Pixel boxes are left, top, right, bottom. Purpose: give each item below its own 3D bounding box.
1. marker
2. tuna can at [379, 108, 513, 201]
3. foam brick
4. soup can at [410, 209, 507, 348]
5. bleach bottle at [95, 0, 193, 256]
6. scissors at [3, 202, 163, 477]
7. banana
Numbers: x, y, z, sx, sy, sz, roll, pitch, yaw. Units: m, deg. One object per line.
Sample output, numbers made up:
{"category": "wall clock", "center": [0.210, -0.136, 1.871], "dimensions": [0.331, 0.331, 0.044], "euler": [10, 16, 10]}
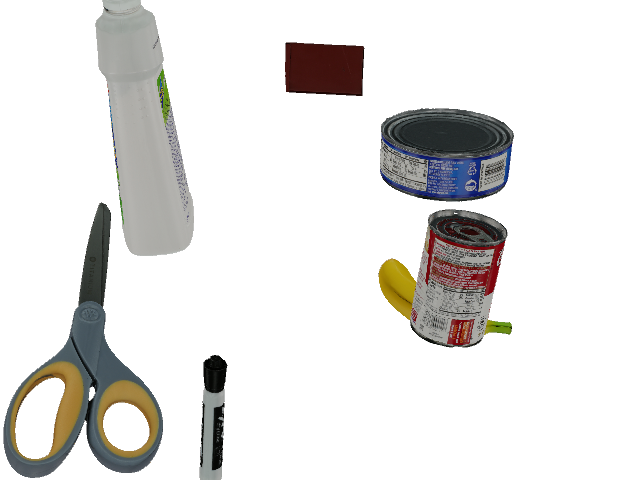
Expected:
{"category": "marker", "center": [-0.087, 0.145, 0.861], "dimensions": [0.020, 0.121, 0.020], "euler": [4, 28, -2]}
{"category": "tuna can", "center": [0.081, -0.057, 0.697], "dimensions": [0.086, 0.034, 0.086], "euler": [1, 26, -1]}
{"category": "foam brick", "center": [0.003, -0.177, 1.100], "dimensions": [0.078, 0.051, 0.053], "euler": [2, 10, -6]}
{"category": "soup can", "center": [0.118, 0.033, 0.920], "dimensions": [0.068, 0.102, 0.068], "euler": [7, 24, -3]}
{"category": "bleach bottle", "center": [-0.160, -0.112, 0.951], "dimensions": [0.068, 0.251, 0.102], "euler": [-6, 36, -4]}
{"category": "scissors", "center": [-0.124, 0.060, 0.644], "dimensions": [0.096, 0.201, 0.016], "euler": [19, -43, -2]}
{"category": "banana", "center": [0.110, 0.065, 1.129], "dimensions": [0.069, 0.037, 0.198], "euler": [4, 19, -38]}
